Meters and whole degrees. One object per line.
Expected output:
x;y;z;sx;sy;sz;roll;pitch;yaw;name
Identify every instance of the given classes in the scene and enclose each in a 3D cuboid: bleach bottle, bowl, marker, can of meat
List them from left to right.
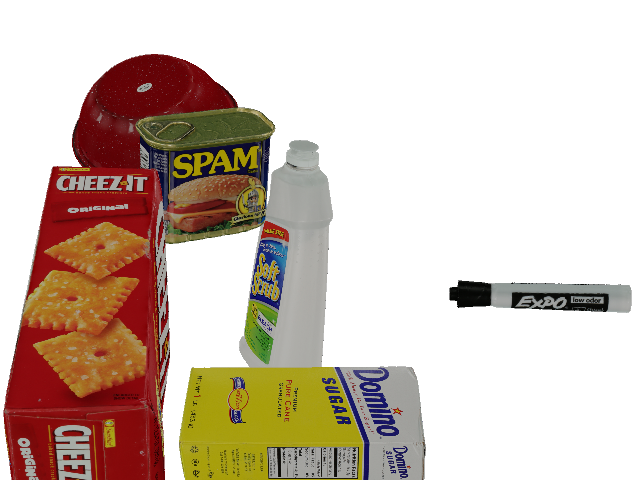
-0.159;-0.124;0.996;0.162;0.162;0.055;0;-41;7;bowl
-0.089;-0.050;0.818;0.101;0.084;0.057;-9;31;-25;can of meat
-0.031;0.020;1.053;0.068;0.251;0.103;-8;30;-25;bleach bottle
0.149;0.038;0.727;0.121;0.020;0.020;1;0;7;marker

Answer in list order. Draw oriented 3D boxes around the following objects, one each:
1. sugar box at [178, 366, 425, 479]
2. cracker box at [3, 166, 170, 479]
-0.013;0.136;0.799;0.176;0.048;0.093;-3;31;1;sugar box
-0.119;0.081;0.587;0.072;0.164;0.213;0;33;-6;cracker box
